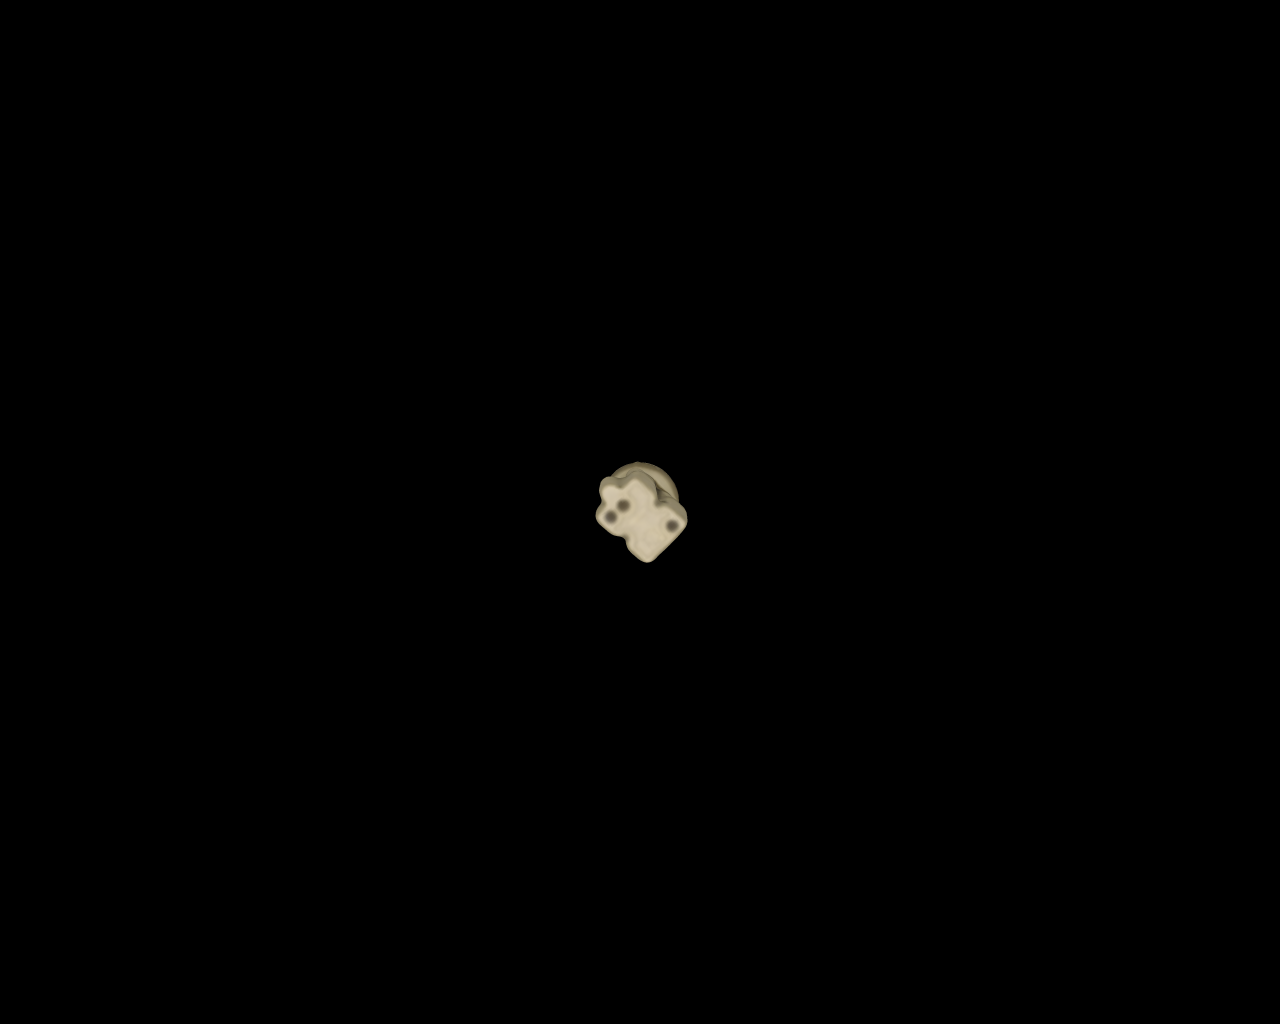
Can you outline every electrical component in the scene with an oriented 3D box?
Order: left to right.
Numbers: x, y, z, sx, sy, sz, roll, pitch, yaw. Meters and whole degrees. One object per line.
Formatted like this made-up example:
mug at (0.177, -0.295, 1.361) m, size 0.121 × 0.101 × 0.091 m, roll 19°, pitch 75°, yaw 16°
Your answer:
electrical component at (0.001, -0.003, 0.650) m, size 0.066 × 0.048 × 0.055 m, roll 43°, pitch 12°, yaw -11°
